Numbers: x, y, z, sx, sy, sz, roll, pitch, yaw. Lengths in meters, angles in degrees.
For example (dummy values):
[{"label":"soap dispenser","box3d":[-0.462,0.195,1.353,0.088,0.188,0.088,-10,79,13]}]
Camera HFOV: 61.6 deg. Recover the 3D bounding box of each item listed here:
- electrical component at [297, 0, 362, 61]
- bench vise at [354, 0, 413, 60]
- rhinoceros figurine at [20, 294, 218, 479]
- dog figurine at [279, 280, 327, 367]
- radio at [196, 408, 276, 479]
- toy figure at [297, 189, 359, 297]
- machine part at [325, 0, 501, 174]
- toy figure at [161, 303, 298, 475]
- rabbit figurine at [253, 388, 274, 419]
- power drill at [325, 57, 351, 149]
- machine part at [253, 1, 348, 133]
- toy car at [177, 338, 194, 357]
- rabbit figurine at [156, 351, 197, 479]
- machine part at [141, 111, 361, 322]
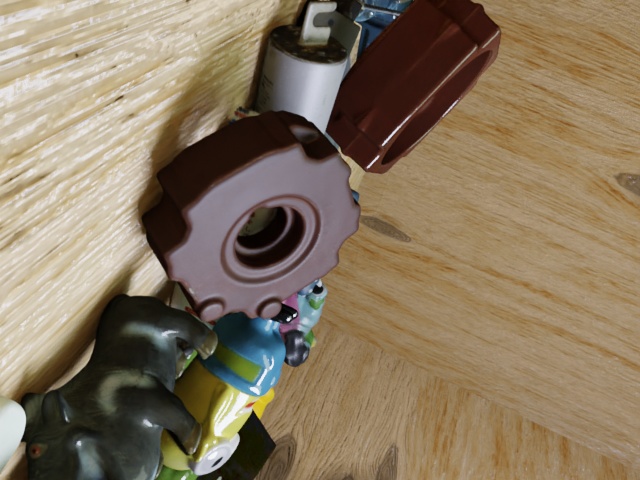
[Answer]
[{"label":"electrical component","box3d":[0.004,-0.212,0.574,0.045,0.078,0.102,37,-68,54]},{"label":"bench vise","box3d":[0.080,-0.282,0.724,0.224,0.129,0.240,-56,166,-46]},{"label":"rhinoceros figurine","box3d":[-0.143,0.120,0.369,0.073,0.112,0.190,-34,-149,38]},{"label":"dog figurine","box3d":[-0.049,0.124,1.006,0.219,0.108,0.192,95,-9,-47]},{"label":"radio","box3d":[-0.166,0.302,0.640,0.131,0.073,0.229,-25,-172,34]},{"label":"toy figure","box3d":[0.000,-0.001,0.701,0.154,0.064,0.058,-63,-147,7]},{"label":"machine part","box3d":[0.103,-0.174,0.613,0.201,0.087,0.201,-47,172,16]},{"label":"toy figure","box3d":[-0.092,0.132,0.511,0.180,0.089,0.082,-61,147,-4]},{"label":"rabbit figurine","box3d":[-0.179,0.285,0.955,0.162,0.122,0.173,-52,156,-27]},{"label":"power drill","box3d":[-0.022,-0.123,0.700,0.232,0.086,0.207,98,11,-75]},{"label":"machine part","box3d":[-0.031,-0.120,0.544,0.079,0.079,0.243,-60,174,-47]},{"label":"toy car","box3d":[-0.173,0.143,0.454,0.089,0.053,0.202,-48,-171,42]},{"label":"rabbit figurine","box3d":[-0.152,0.188,0.599,0.159,0.121,0.170,-39,-153,56]},{"label":"machine part","box3d":[-0.048,-0.013,0.433,0.179,0.056,0.179,-21,137,-22]}]
